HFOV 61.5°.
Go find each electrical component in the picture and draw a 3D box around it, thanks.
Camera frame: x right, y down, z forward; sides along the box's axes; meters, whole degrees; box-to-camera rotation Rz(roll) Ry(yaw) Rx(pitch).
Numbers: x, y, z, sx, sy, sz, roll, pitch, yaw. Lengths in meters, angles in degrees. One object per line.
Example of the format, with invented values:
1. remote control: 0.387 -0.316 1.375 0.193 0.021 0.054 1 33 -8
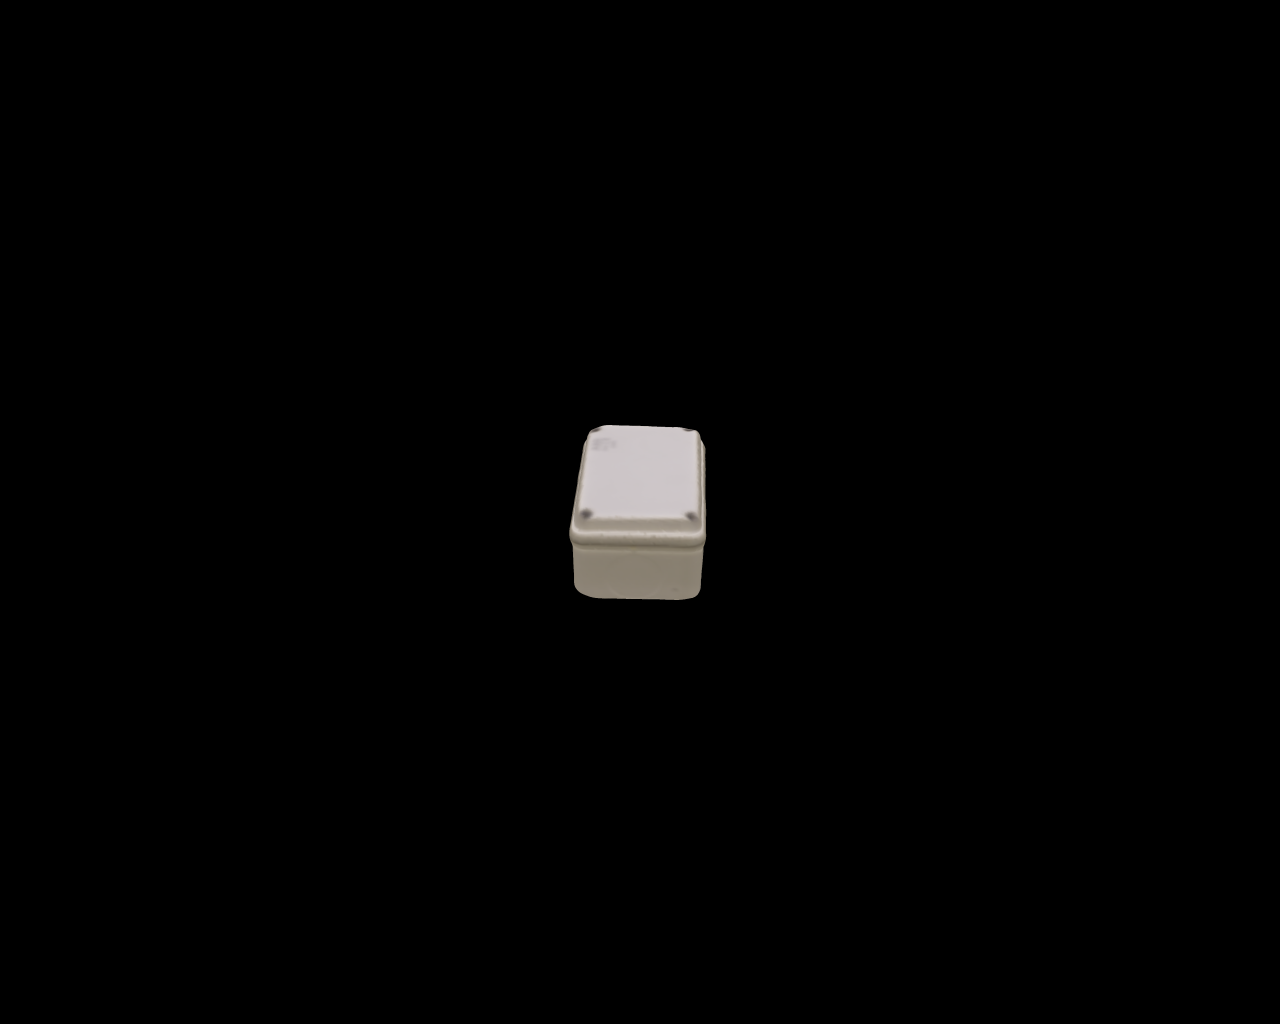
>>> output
1. electrical component: 0.001 -0.003 0.650 0.078 0.057 0.113 1 35 2
